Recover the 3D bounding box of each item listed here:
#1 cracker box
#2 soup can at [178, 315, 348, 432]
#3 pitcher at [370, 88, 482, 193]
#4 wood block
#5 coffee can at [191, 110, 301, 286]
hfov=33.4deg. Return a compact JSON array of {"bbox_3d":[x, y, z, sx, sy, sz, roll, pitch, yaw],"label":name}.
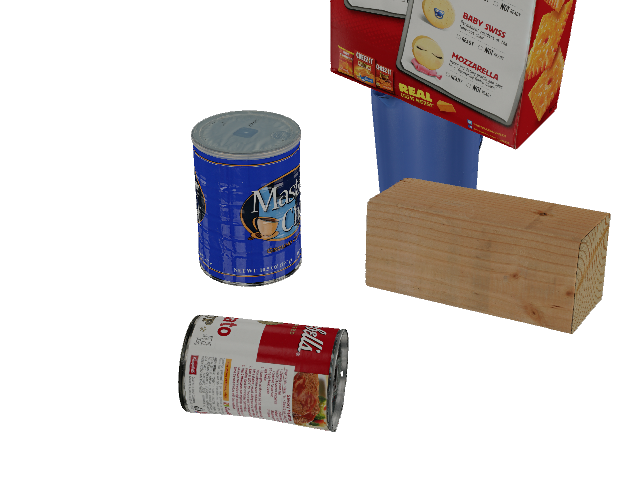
[{"bbox_3d":[0.090,-0.188,0.721,0.164,0.214,0.072,27,50,26],"label":"cracker box"},{"bbox_3d":[-0.036,0.087,0.710,0.102,0.068,0.068,5,1,9],"label":"soup can"},{"bbox_3d":[0.133,-0.104,1.263,0.149,0.243,0.145,-4,25,-1],"label":"pitcher"},{"bbox_3d":[0.153,0.009,1.001,0.206,0.090,0.090,12,24,29],"label":"wood block"},{"bbox_3d":[-0.069,-0.042,1.029,0.103,0.140,0.103,0,29,0],"label":"coffee can"}]
